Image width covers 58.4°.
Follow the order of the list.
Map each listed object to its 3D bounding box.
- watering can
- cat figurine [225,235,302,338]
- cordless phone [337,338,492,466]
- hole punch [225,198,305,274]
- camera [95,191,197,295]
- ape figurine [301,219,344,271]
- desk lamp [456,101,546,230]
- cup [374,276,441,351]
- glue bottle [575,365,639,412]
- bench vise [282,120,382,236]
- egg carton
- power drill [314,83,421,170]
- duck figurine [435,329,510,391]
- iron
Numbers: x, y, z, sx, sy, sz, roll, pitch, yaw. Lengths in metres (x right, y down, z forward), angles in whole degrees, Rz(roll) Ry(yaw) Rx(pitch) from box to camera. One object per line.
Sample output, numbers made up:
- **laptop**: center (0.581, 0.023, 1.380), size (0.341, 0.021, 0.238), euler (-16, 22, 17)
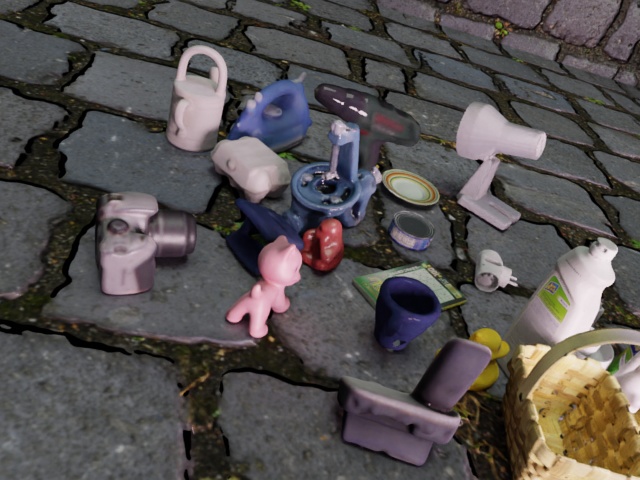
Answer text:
- **watering can**: center (-0.232, -0.282, 1.101), size (0.101, 0.194, 0.172), euler (9, 36, -16)
- **cat figurine**: center (-0.068, 0.052, 0.798), size (0.067, 0.118, 0.128), euler (27, 35, 10)
- **cordless phone**: center (0.107, 0.166, 0.673), size (0.147, 0.185, 0.094), euler (16, 35, -6)
- **hole punch**: center (-0.083, -0.015, 0.905), size (0.101, 0.091, 0.108), euler (-14, 47, -39)
- **camera**: center (-0.242, -0.007, 0.806), size (0.137, 0.101, 0.143), euler (1, 39, -26)
- **ape figurine**: center (0.008, 0.003, 0.926), size (0.076, 0.092, 0.077), euler (9, 36, -16)
- **desk lamp**: center (0.376, -0.167, 1.236), size (0.202, 0.213, 0.118), euler (36, 38, 22)
- **cup**: center (0.111, 0.120, 0.817), size (0.091, 0.095, 0.118), euler (29, 35, 12)
- **glue bottle**: center (0.410, 0.213, 0.773), size (0.037, 0.173, 0.078), euler (10, 36, -13)
- **bench vise**: center (0.032, -0.120, 0.993), size (0.121, 0.220, 0.208), euler (30, 36, 14)
- **egg carton**: center (-0.130, -0.134, 1.062), size (0.107, 0.069, 0.150), euler (-20, 51, -43)
- **power drill**: center (0.073, -0.189, 1.117), size (0.230, 0.208, 0.075), euler (5, 37, -20)
- **duck figurine**: center (0.222, 0.163, 0.822), size (0.105, 0.086, 0.077), euler (8, 36, -17)
- **iron**: center (-0.107, -0.265, 1.188), size (0.118, 0.141, 0.259), euler (31, 36, 15)
